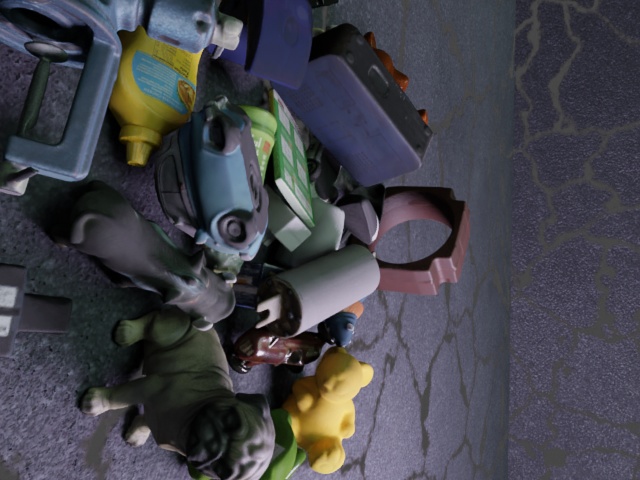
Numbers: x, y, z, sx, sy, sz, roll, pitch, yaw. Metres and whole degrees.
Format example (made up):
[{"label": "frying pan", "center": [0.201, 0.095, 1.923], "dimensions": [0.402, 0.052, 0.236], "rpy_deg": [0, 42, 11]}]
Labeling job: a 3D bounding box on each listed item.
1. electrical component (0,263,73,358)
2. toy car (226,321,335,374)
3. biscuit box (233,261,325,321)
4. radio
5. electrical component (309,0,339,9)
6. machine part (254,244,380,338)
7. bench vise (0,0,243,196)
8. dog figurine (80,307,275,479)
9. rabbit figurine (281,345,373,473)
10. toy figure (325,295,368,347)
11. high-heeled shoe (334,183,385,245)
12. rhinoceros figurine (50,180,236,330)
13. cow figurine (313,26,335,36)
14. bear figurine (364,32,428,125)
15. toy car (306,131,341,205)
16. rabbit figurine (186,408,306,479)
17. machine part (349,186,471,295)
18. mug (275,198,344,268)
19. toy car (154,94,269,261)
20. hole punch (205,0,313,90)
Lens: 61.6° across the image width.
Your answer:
[{"label": "electrical component", "center": [-0.255, 0.050, 0.409], "dimensions": [0.119, 0.048, 0.074], "rpy_deg": [14, 80, -61]}, {"label": "toy car", "center": [-0.044, 0.150, 0.744], "dimensions": [0.089, 0.053, 0.202], "rpy_deg": [-44, 150, 12]}, {"label": "biscuit box", "center": [-0.051, 0.075, 0.757], "dimensions": [0.202, 0.063, 0.059], "rpy_deg": [23, 73, -59]}, {"label": "radio", "center": [0.051, -0.184, 0.767], "dimensions": [0.229, 0.131, 0.073], "rpy_deg": [43, 55, -30]}, {"label": "electrical component", "center": [-0.021, -0.395, 0.784], "dimensions": [0.134, 0.058, 0.114], "rpy_deg": [-41, 129, -52]}, {"label": "machine part", "center": [0.002, 0.061, 0.690], "dimensions": [0.243, 0.079, 0.079], "rpy_deg": [-20, 110, -50]}, {"label": "bench vise", "center": [-0.179, -0.144, 0.413], "dimensions": [0.223, 0.129, 0.240], "rpy_deg": [17, 78, -29]}, {"label": "dog figurine", "center": [-0.108, 0.141, 0.533], "dimensions": [0.121, 0.191, 0.172], "rpy_deg": [52, 47, -49]}, {"label": "rabbit figurine", "center": [0.020, 0.225, 0.778], "dimensions": [0.162, 0.122, 0.173], "rpy_deg": [-39, 155, -50]}, {"label": "toy figure", "center": [0.042, 0.089, 0.800], "dimensions": [0.064, 0.058, 0.154], "rpy_deg": [76, 28, -43]}, {"label": "high-heeled shoe", "center": [0.084, -0.069, 0.894], "dimensions": [0.145, 0.086, 0.248], "rpy_deg": [-55, 179, -13]}, {"label": "rhinoceros figurine", "center": [-0.156, 0.017, 0.510], "dimensions": [0.190, 0.112, 0.073], "rpy_deg": [47, 62, -41]}, {"label": "cow figurine", "center": [0.038, -0.279, 0.884], "dimensions": [0.167, 0.068, 0.098], "rpy_deg": [6, 92, -57]}, {"label": "bear figurine", "center": [0.111, -0.223, 0.862], "dimensions": [0.195, 0.132, 0.120], "rpy_deg": [85, 16, -56]}, {"label": "toy car", "center": [0.007, -0.132, 0.855], "dimensions": [0.073, 0.056, 0.202], "rpy_deg": [50, 48, -42]}, {"label": "rabbit figurine", "center": [-0.094, 0.302, 0.682], "dimensions": [0.159, 0.121, 0.170], "rpy_deg": [-35, 140, -63]}, {"label": "machine part", "center": [0.169, -0.002, 1.000], "dimensions": [0.201, 0.202, 0.087], "rpy_deg": [-68, 149, -32]}, {"label": "mug", "center": [-0.002, -0.002, 0.788], "dimensions": [0.109, 0.081, 0.107], "rpy_deg": [18, 97, -58]}, {"label": "toy car", "center": [-0.113, -0.057, 0.539], "dimensions": [0.109, 0.103, 0.161], "rpy_deg": [-86, 166, -65]}, {"label": "hole punch", "center": [-0.060, -0.249, 0.643], "dimensions": [0.142, 0.092, 0.115], "rpy_deg": [-3, 130, -57]}]
